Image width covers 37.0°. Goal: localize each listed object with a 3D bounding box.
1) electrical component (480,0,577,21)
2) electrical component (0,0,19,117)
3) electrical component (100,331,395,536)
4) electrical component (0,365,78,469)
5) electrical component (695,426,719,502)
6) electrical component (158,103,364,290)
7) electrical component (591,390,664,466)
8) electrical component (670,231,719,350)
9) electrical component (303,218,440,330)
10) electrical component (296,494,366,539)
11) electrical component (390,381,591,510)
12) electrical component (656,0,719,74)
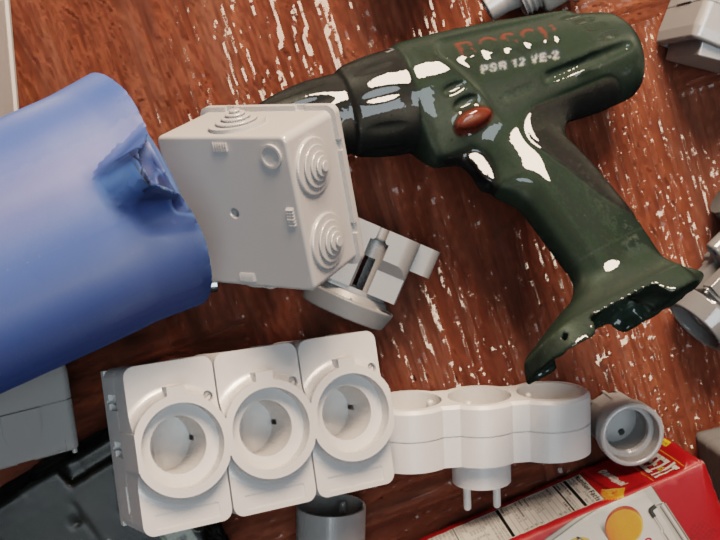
[{"bbox_3d":[0.101,-0.171,0.636,0.062,0.048,0.048,-30,100,7],"label":"electrical component"},{"bbox_3d":[-0.236,-0.107,0.602,0.078,0.057,0.113,-3,98,-6],"label":"electrical component"},{"bbox_3d":[-0.061,0.089,0.613,0.150,0.062,0.089,-7,88,-26],"label":"electrical component"},{"bbox_3d":[-0.210,0.074,0.616,0.062,0.096,0.061,-12,100,-34],"label":"electrical component"},{"bbox_3d":[0.256,0.134,0.686,0.062,0.061,0.096,-13,99,-4],"label":"electrical component"},{"bbox_3d":[-0.053,-0.038,0.568,0.100,0.048,0.099,4,116,31],"label":"electrical component"},{"bbox_3d":[0.164,0.098,0.679,0.040,0.046,0.040,-1,98,-6],"label":"electrical component"},{"bbox_3d":[0.230,0.017,0.675,0.055,0.048,0.066,-44,101,-6],"label":"electrical component"},{"bbox_3d":[0.000,0.000,0.643,0.078,0.058,0.057,23,92,-8],"label":"electrical component"},{"bbox_3d":[-0.019,0.185,0.673,0.043,0.043,0.081,0,98,-6],"label":"electrical component"},{"bbox_3d":[0.075,0.113,0.668,0.138,0.052,0.073,-3,99,-5],"label":"electrical component"},{"bbox_3d":[0.237,-0.143,0.645,0.096,0.061,0.061,19,95,-8],"label":"electrical component"}]
